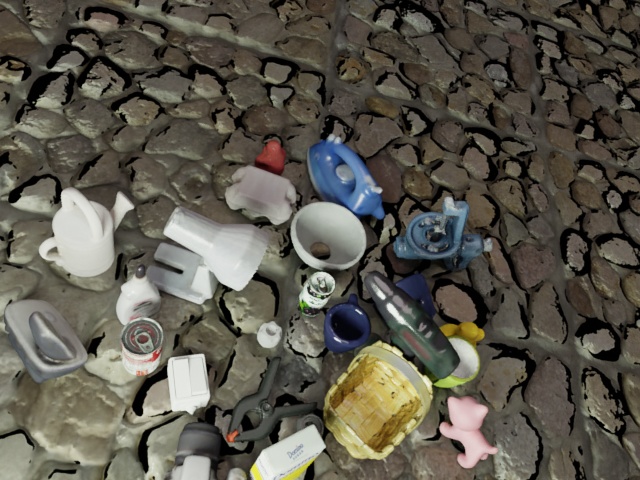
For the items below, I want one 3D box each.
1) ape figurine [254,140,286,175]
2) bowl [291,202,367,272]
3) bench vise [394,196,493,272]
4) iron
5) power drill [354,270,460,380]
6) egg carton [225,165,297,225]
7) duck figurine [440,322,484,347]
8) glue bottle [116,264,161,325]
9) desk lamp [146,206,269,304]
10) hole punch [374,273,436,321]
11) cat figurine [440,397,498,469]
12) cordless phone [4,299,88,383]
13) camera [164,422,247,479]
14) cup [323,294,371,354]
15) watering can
[{"bbox_3d":[-0.109,-0.192,1.306,0.078,0.092,0.076,-11,62,-24],"label":"ape figurine"},{"bbox_3d":[0.011,0.004,1.228,0.168,0.074,0.167,9,56,-13],"label":"bowl"},{"bbox_3d":[0.288,-0.025,1.251,0.208,0.219,0.121,-7,60,-22],"label":"bench vise"},{"bbox_3d":[0.055,-0.157,1.308,0.119,0.141,0.258,-22,67,-29],"label":"iron"},{"bbox_3d":[0.143,0.181,1.073,0.229,0.208,0.076,41,55,10],"label":"power drill"},{"bbox_3d":[-0.127,-0.098,1.252,0.150,0.069,0.107,19,54,-6],"label":"egg carton"},{"bbox_3d":[0.290,0.200,1.187,0.105,0.086,0.077,6,56,-15],"label":"duck figurine"},{"bbox_3d":[-0.315,0.090,1.000,0.078,0.173,0.037,-27,69,-31],"label":"glue bottle"},{"bbox_3d":[-0.211,0.031,1.050,0.203,0.213,0.118,19,54,-6],"label":"desk lamp"},{"bbox_3d":[0.186,0.135,1.191,0.109,0.091,0.101,-21,66,-29],"label":"hole punch"},{"bbox_3d":[0.282,0.348,1.067,0.067,0.117,0.127,-22,67,-29],"label":"cat figurine"},{"bbox_3d":[-0.446,0.138,0.917,0.094,0.185,0.147,-35,74,-33],"label":"cordless phone"},{"bbox_3d":[-0.181,0.365,0.910,0.143,0.100,0.137,11,55,-11],"label":"camera"},{"bbox_3d":[0.045,0.170,1.118,0.092,0.095,0.118,18,54,-6],"label":"cup"},{"bbox_3d":[-0.419,-0.028,1.030,0.101,0.194,0.173,27,53,0],"label":"watering can"}]
